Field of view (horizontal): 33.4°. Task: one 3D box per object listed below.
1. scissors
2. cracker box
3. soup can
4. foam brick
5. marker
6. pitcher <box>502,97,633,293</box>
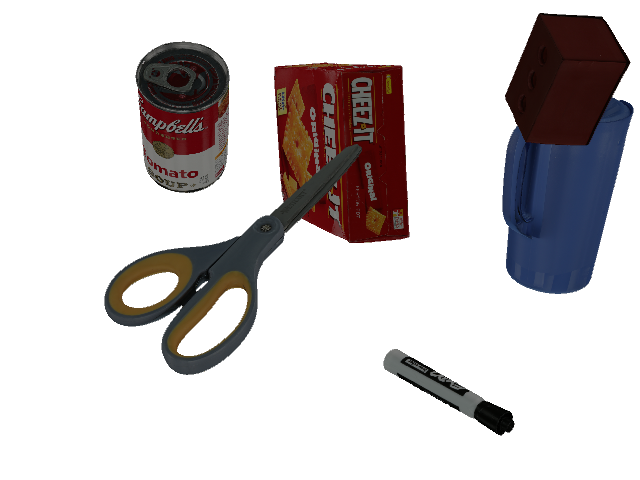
[{"bbox_3d":[-0.052,-0.003,0.628,0.096,0.016,0.201,12,46,17],"label":"scissors"},{"bbox_3d":[0.016,-0.096,1.083,0.072,0.164,0.214,-7,12,-17],"label":"cracker box"},{"bbox_3d":[-0.104,-0.092,0.816,0.068,0.068,0.102,0,-33,-6],"label":"soup can"},{"bbox_3d":[0.170,-0.112,0.745,0.051,0.053,0.078,-1,-42,-16],"label":"foam brick"},{"bbox_3d":[0.096,0.113,0.802,0.020,0.020,0.121,0,19,-44],"label":"marker"},{"bbox_3d":[0.286,-0.058,1.301,0.149,0.243,0.145,4,27,2],"label":"pitcher"}]
